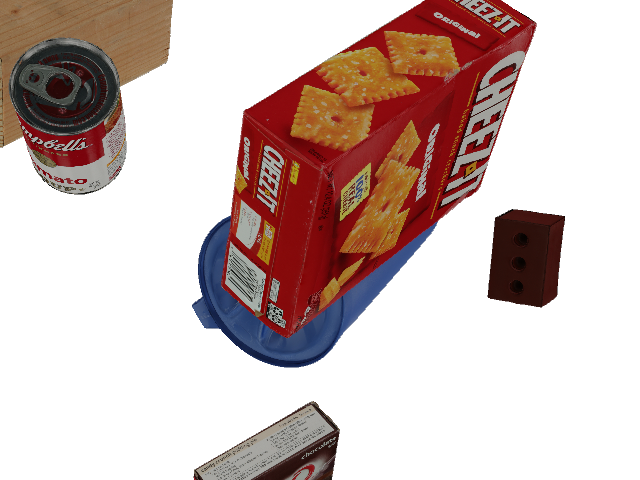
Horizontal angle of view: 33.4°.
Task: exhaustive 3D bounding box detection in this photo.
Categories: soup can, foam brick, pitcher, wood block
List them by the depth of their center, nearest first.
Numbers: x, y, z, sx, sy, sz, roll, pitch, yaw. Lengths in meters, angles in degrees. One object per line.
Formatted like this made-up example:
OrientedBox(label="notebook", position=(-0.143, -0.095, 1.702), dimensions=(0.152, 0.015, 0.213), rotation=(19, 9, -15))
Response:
OrientedBox(label="soup can", position=(-0.165, -0.080, 0.708), dimensions=(0.068, 0.068, 0.102), rotation=(0, -20, -7))
OrientedBox(label="pitcher", position=(0.004, 0.002, 0.929), dimensions=(0.149, 0.145, 0.242), rotation=(23, 31, 20))
OrientedBox(label="wood block", position=(-0.231, -0.175, 0.934), dimensions=(0.090, 0.091, 0.205), rotation=(30, 42, 21))
OrientedBox(label="foam brick", position=(0.186, 0.015, 0.966), dimensions=(0.053, 0.078, 0.051), rotation=(9, 16, 26))

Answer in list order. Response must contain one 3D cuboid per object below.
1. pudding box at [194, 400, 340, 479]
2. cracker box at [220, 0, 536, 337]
OrientedBox(label="pudding box", position=(-0.042, 0.183, 0.810), dimensions=(0.113, 0.090, 0.039), rotation=(-28, 56, -28))
OrientedBox(label="cracker box", position=(0.038, -0.054, 0.698), dimensions=(0.072, 0.164, 0.213), rotation=(39, 53, 22))
